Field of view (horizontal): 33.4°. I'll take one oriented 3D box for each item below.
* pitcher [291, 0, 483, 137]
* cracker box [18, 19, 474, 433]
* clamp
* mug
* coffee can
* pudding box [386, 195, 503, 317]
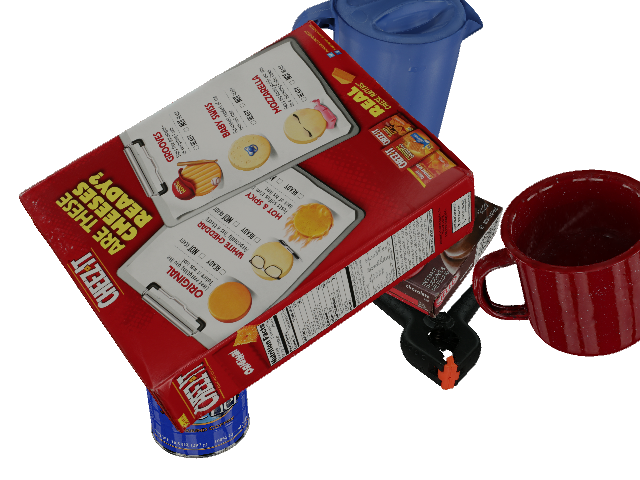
[{"bbox_3d":[0.061,-0.148,1.114,0.149,0.243,0.144,33,51,25],"label":"pitcher"},{"bbox_3d":[-0.041,-0.015,0.631,0.213,0.164,0.072,-34,-32,-12],"label":"cracker box"},{"bbox_3d":[0.126,0.088,1.077,0.120,0.039,0.171,-8,32,-9],"label":"clamp"},{"bbox_3d":[0.152,0.020,0.656,0.117,0.081,0.093,-16,38,5],"label":"mug"},{"bbox_3d":[-0.126,0.131,1.069,0.103,0.140,0.103,-1,32,1],"label":"coffee can"},{"bbox_3d":[0.086,0.000,0.894,0.090,0.039,0.113,28,55,22],"label":"pudding box"}]
